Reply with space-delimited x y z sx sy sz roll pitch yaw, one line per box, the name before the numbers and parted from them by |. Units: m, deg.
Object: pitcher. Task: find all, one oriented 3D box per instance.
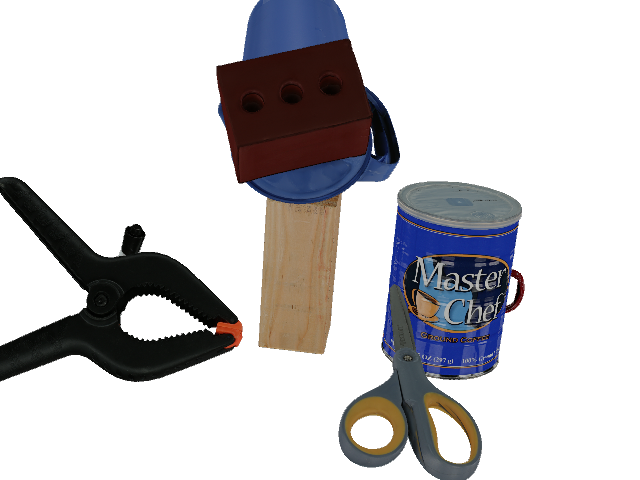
pitcher | -0.012 -0.155 1.082 0.145 0.149 0.243 -16 38 11

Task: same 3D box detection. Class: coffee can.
coffee can | 0.109 0.032 0.901 0.103 0.140 0.103 4 21 -2

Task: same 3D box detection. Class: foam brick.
foam brick | -0.016 -0.072 0.600 0.078 0.053 0.051 -14 -18 -5

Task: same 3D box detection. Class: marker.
marker | -0.183 0.036 0.984 0.020 0.121 0.020 16 31 -10

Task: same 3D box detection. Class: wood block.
wood block | -0.027 0.032 1.389 0.090 0.206 0.090 6 23 3

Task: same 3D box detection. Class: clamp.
clamp | -0.159 0.038 0.765 0.210 0.164 0.036 5 -19 -3

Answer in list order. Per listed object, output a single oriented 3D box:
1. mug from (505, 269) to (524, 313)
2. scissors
mug | 0.171 0.052 1.204 0.117 0.081 0.093 7 24 3
scissors | 0.042 0.089 0.709 0.096 0.016 0.202 -5 32 -17
